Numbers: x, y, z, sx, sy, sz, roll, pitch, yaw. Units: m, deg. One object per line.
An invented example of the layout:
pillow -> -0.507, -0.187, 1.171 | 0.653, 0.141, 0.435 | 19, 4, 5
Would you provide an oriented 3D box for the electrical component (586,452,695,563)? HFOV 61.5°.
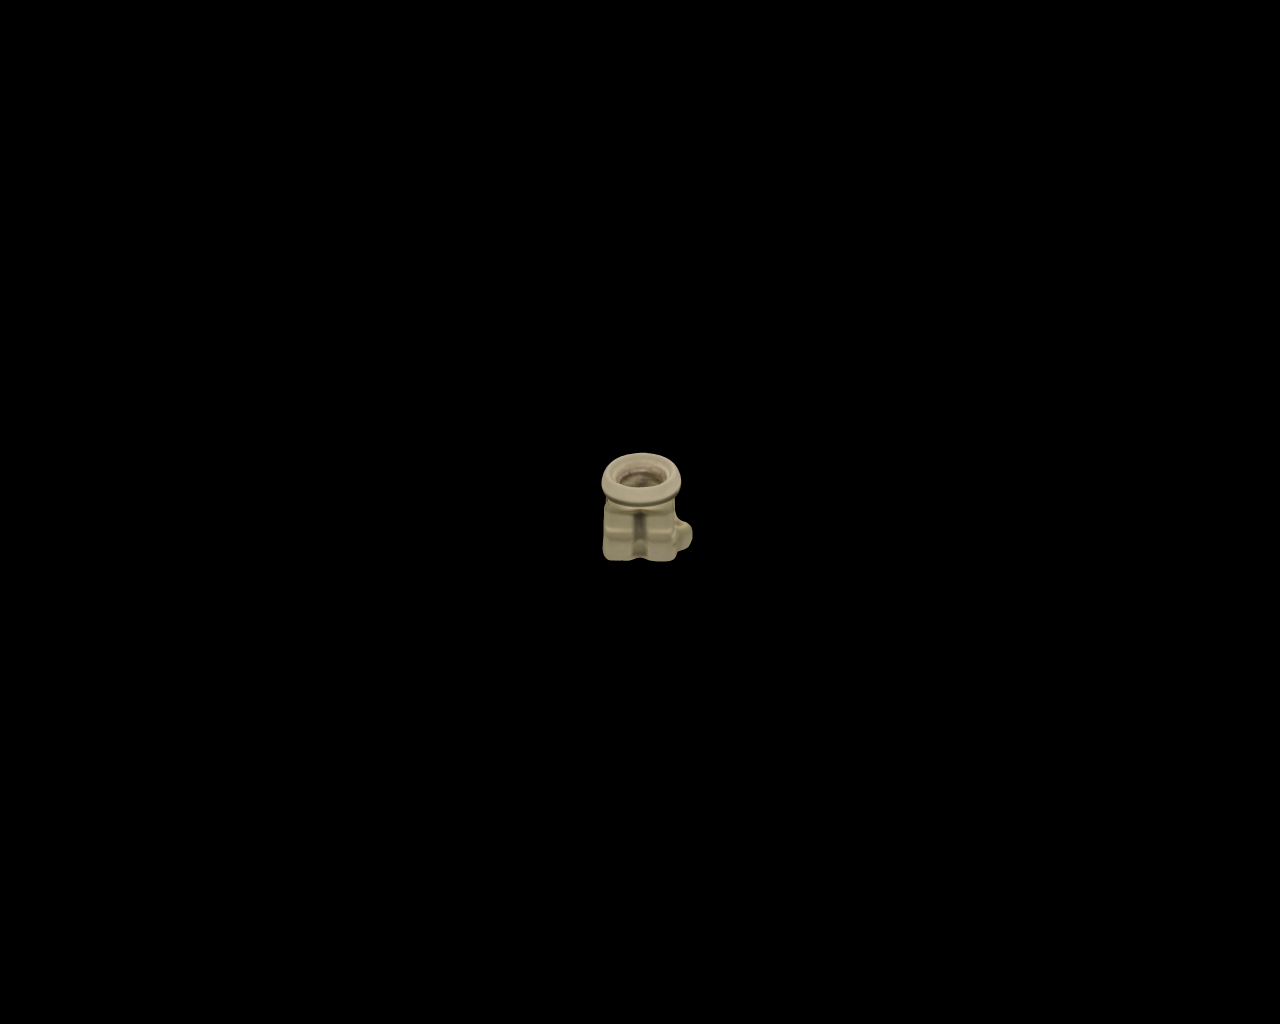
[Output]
electrical component -> 0.001, -0.003, 0.650 | 0.066, 0.055, 0.048 | 0, 32, 0
